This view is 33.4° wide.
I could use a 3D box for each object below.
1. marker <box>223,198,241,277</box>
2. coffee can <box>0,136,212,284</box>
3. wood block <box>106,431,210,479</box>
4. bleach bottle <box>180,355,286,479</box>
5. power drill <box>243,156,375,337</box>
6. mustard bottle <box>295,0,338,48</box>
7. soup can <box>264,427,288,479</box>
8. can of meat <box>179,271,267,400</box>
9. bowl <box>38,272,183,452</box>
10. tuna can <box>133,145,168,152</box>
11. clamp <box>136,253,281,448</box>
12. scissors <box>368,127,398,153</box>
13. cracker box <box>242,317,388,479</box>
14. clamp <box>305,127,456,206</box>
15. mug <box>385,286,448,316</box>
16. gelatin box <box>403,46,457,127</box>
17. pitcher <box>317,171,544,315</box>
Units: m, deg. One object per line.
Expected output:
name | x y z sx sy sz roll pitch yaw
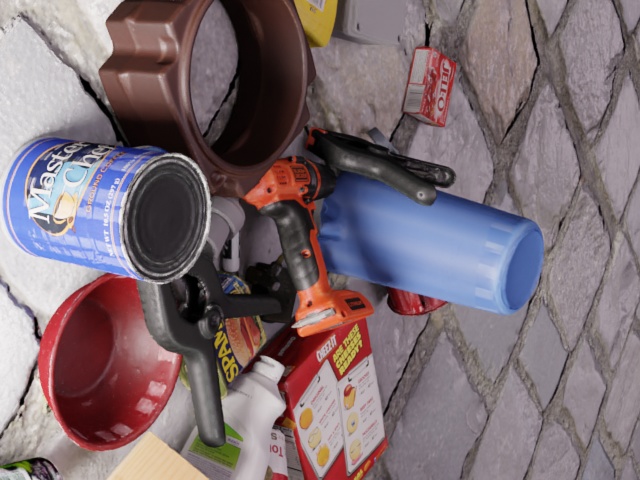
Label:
marker | -0.091 0.000 1.093 0.020 0.020 0.121 -14 110 -54
coffee can | -0.173 -0.026 0.854 0.102 0.141 0.103 -20 115 -53
wood block | -0.186 0.281 0.922 0.205 0.091 0.090 -49 175 -35
bleach bottle | -0.095 0.234 1.061 0.250 0.103 0.068 -63 153 -18
power drill | -0.007 0.001 1.120 0.184 0.057 0.188 -8 75 -64
mustard bottle | -0.008 -0.304 1.105 0.096 0.058 0.191 25 77 -43
soup can | -0.066 0.254 1.117 0.068 0.069 0.102 37 40 -53
can of meat | -0.104 0.094 1.065 0.083 0.058 0.102 -50 136 -41
bowl | -0.192 0.099 0.933 0.161 0.055 0.162 -19 114 -53
tuna can | -0.154 -0.039 0.928 0.033 0.086 0.086 -19 114 -55
clamp | -0.110 0.082 0.963 0.209 0.036 0.164 50 50 -49
scissors | 0.117 -0.074 1.338 0.016 0.096 0.201 -40 140 6
cracker box | -0.001 0.198 1.231 0.164 0.072 0.214 -42 130 -44
clamp | 0.070 -0.085 1.182 0.120 0.172 0.039 -12 126 -65
mug | 0.117 0.044 1.343 0.117 0.093 0.081 -81 154 -55
gelatin box | 0.144 -0.198 1.383 0.073 0.030 0.089 17 84 -57
pitcher | 0.131 0.001 1.220 0.149 0.243 0.145 -54 142 -25
